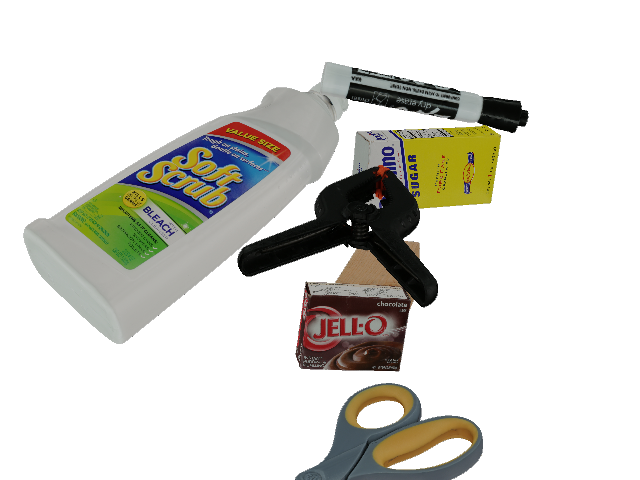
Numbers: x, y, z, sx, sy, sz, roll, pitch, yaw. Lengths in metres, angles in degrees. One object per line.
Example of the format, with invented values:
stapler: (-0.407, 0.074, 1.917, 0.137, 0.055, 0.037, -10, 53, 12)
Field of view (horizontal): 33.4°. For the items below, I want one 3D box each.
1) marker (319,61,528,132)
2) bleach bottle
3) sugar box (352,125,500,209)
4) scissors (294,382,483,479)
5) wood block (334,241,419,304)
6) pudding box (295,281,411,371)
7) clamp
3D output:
marker: (0.060, -0.082, 0.613, 0.121, 0.020, 0.020, 11, -1, -5)
bleach bottle: (-0.081, -0.041, 0.762, 0.103, 0.250, 0.068, 39, -27, 21)
sugar box: (0.127, -0.087, 1.289, 0.176, 0.093, 0.048, -7, 26, -22)
scissors: (-0.004, 0.128, 0.615, 0.201, 0.016, 0.096, -11, 30, -17)
wood block: (0.082, 0.073, 1.550, 0.091, 0.090, 0.206, 6, 21, 13)
pudding box: (0.035, 0.092, 1.142, 0.113, 0.090, 0.039, 2, 26, -11)
clamp: (0.043, -0.008, 0.927, 0.165, 0.036, 0.209, 14, 31, 17)
